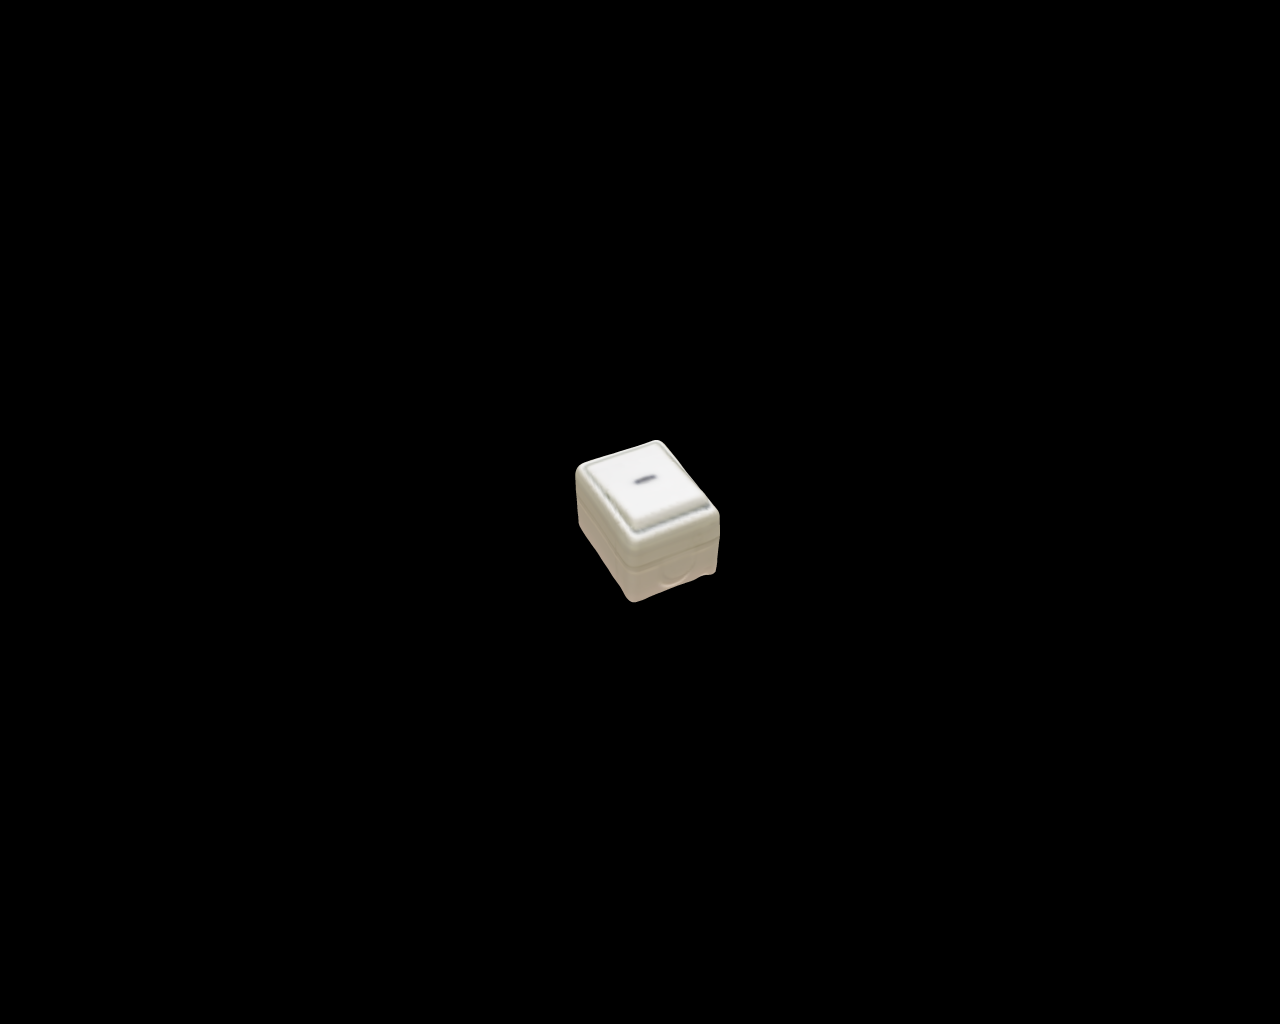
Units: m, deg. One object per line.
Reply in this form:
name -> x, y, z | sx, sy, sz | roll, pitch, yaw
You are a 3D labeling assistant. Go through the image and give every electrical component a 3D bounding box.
electrical component -> 0.001, -0.003, 0.650 | 0.062, 0.061, 0.096 | -19, 46, -19
